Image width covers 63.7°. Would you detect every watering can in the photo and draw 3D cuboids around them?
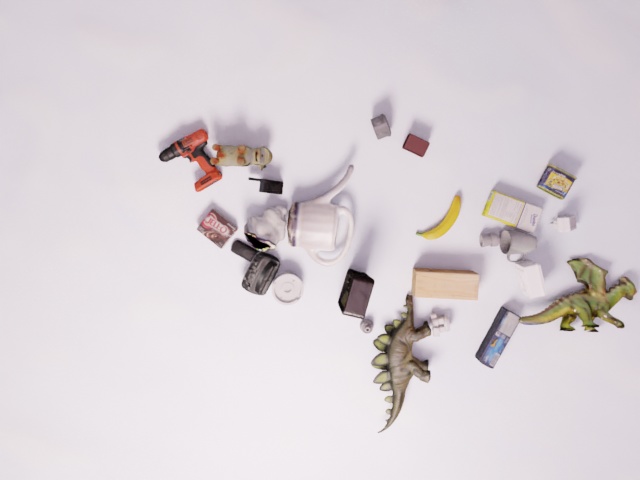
[{"bbox_3d":[0.005,-0.087,1.723,0.224,0.104,0.347,6,93,2],"label":"watering can"}]

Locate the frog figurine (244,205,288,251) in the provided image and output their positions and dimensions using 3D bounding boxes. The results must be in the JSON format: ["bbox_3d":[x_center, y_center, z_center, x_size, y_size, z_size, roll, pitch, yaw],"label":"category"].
[{"bbox_3d":[-0.179,-0.048,1.748,0.137,0.120,0.163,18,58,9],"label":"frog figurine"}]

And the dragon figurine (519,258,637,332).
[{"bbox_3d":[0.870,0.181,1.726,0.410,0.120,0.246,5,73,-2],"label":"dragon figurine"}]
